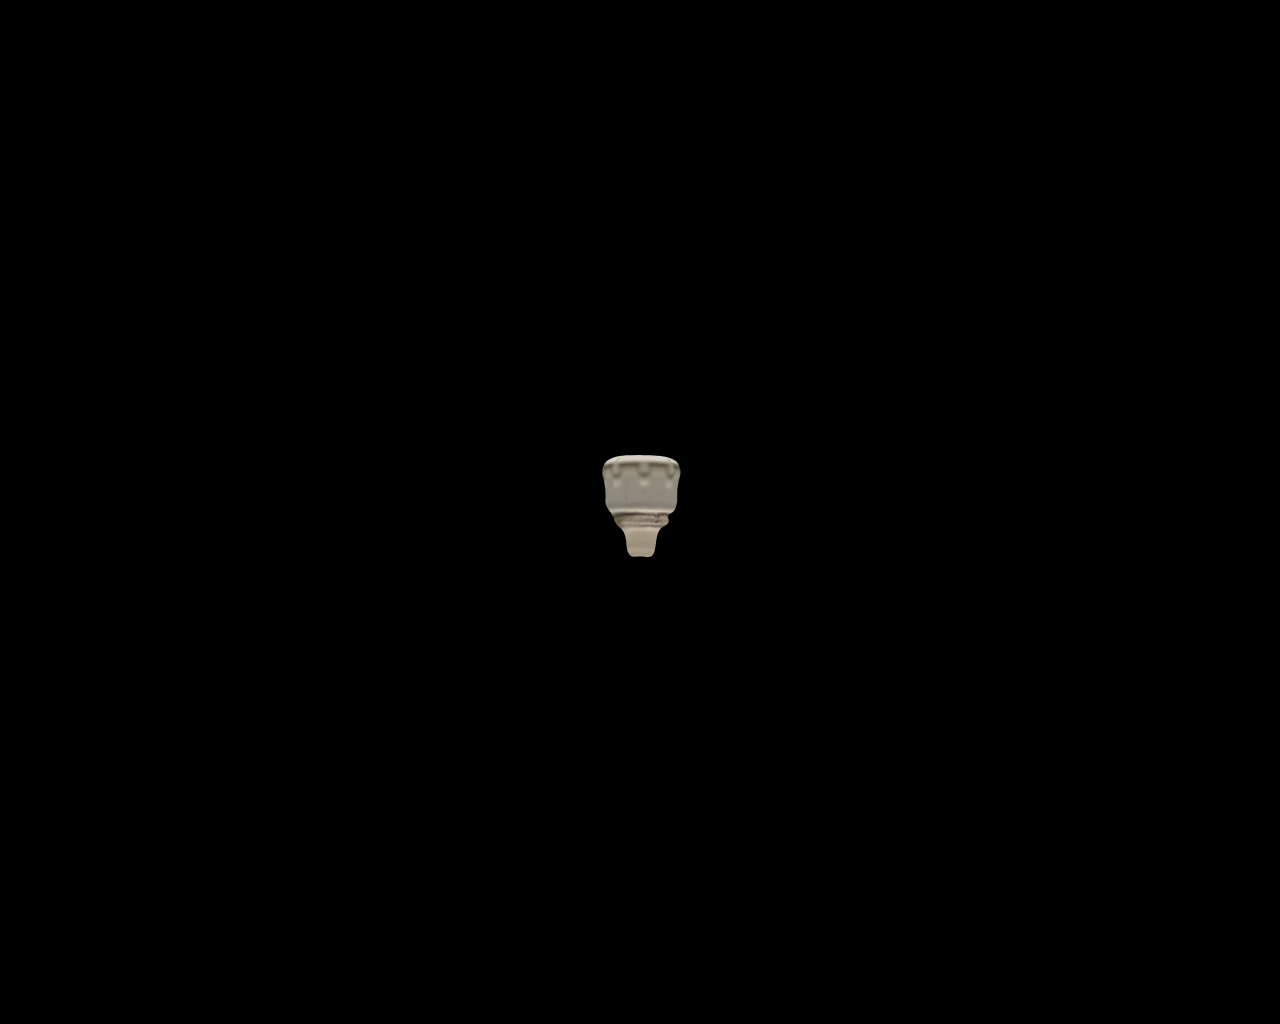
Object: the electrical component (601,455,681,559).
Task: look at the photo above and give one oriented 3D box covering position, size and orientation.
[{"bbox_3d":[0.001,-0.003,0.650,0.048,0.062,0.048,0,-4,0],"label":"electrical component"}]
